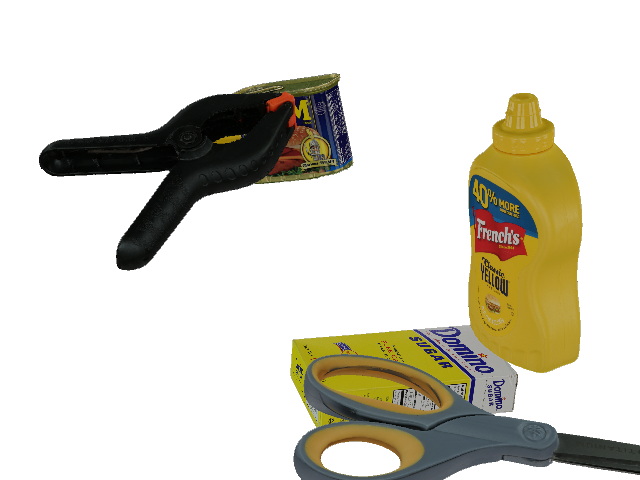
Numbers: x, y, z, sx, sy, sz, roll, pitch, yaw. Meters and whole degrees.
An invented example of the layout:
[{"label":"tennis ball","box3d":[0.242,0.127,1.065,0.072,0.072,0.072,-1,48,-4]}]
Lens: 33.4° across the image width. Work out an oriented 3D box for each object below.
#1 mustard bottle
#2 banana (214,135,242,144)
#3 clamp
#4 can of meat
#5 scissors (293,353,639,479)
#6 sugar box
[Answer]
[{"label":"mustard bottle","box3d":[0.141,-0.009,0.744,0.058,0.192,0.096,-16,29,-21]},{"label":"banana","box3d":[-0.086,-0.124,1.287,0.198,0.037,0.069,8,40,15]},{"label":"clamp","box3d":[-0.096,-0.057,0.703,0.171,0.039,0.120,-35,62,-29]},{"label":"can of meat","box3d":[-0.025,-0.101,0.975,0.102,0.084,0.057,-4,19,26]},{"label":"scissors","box3d":[0.077,0.094,0.449,0.202,0.016,0.096,16,34,23]},{"label":"sugar box","box3d":[0.070,0.116,0.921,0.176,0.048,0.093,-6,26,-15]}]
